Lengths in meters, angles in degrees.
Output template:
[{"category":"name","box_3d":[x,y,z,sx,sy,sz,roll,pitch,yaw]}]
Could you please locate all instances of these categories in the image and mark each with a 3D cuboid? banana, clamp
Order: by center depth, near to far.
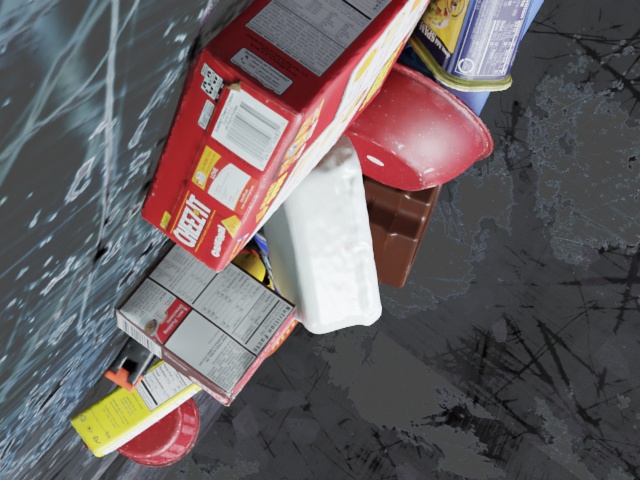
[{"category":"clamp","box_3d":[-0.129,0.062,0.928,0.171,0.039,0.120,-54,172,-25]},{"category":"banana","box_3d":[-0.076,0.044,0.941,0.069,0.037,0.198,-62,-179,2]}]

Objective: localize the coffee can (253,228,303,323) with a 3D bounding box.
[{"category":"coffee can","box_3d":[-0.007,0.001,0.999,0.102,0.103,0.140,-52,150,-23]}]

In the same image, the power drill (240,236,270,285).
[{"category":"power drill","box_3d":[-0.045,0.012,1.138,0.187,0.057,0.184,-54,164,-22]}]

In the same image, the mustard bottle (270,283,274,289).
[{"category":"mustard bottle","box_3d":[-0.058,0.022,1.251,0.191,0.058,0.096,-53,162,-14]}]

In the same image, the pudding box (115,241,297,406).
[{"category":"pudding box","box_3d":[-0.088,0.059,0.825,0.090,0.113,0.039,-52,173,-22]}]

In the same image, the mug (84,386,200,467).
[{"category":"mug","box_3d":[-0.185,0.188,1.091,0.117,0.093,0.081,-17,167,-2]}]

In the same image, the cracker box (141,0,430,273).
[{"category":"cracker box","box_3d":[-0.010,-0.103,0.657,0.213,0.072,0.164,-52,176,-37]}]

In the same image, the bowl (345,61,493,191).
[{"category":"bowl","box_3d":[0.055,-0.086,0.854,0.055,0.162,0.162,-62,178,-12]}]

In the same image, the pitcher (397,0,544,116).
[{"category":"pitcher","box_3d":[0.132,-0.230,0.869,0.144,0.149,0.243,28,97,-44]}]

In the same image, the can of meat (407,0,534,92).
[{"category":"can of meat","box_3d":[0.100,-0.163,0.718,0.057,0.102,0.084,-5,131,-22]}]

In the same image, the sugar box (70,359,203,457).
[{"category":"sugar box","box_3d":[-0.139,0.132,0.985,0.176,0.048,0.093,-36,175,-9]}]
